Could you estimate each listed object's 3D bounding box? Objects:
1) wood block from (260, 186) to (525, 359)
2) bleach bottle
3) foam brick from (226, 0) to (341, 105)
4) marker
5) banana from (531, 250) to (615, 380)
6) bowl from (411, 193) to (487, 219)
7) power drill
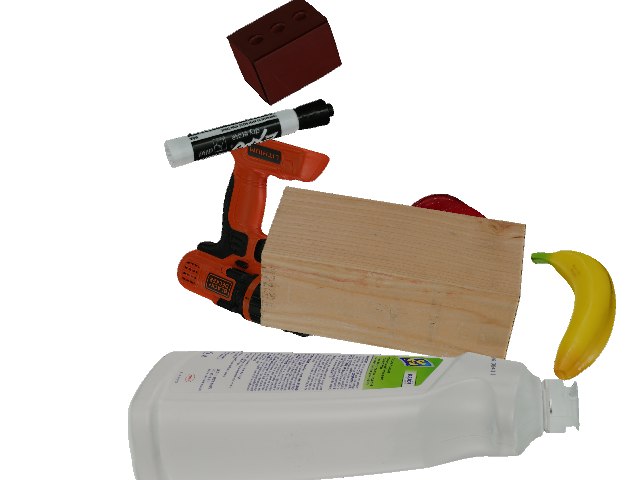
[{"bbox_3d":[0.060,0.030,0.896,0.206,0.090,0.090,9,43,7],"label":"wood block"},{"bbox_3d":[0.023,0.102,0.625,0.251,0.068,0.102,-2,17,10],"label":"bleach bottle"},{"bbox_3d":[-0.030,-0.165,0.926,0.078,0.051,0.053,-31,45,-10],"label":"foam brick"},{"bbox_3d":[-0.047,-0.075,0.735,0.121,0.020,0.020,-18,5,-17],"label":"marker"},{"bbox_3d":[0.244,0.061,1.001,0.070,0.037,0.197,-26,24,18],"label":"banana"},{"bbox_3d":[0.157,0.025,1.193,0.161,0.162,0.055,0,-5,-39],"label":"bowl"},{"bbox_3d":[-0.054,-0.008,1.101,0.185,0.188,0.057,20,6,29],"label":"power drill"}]
